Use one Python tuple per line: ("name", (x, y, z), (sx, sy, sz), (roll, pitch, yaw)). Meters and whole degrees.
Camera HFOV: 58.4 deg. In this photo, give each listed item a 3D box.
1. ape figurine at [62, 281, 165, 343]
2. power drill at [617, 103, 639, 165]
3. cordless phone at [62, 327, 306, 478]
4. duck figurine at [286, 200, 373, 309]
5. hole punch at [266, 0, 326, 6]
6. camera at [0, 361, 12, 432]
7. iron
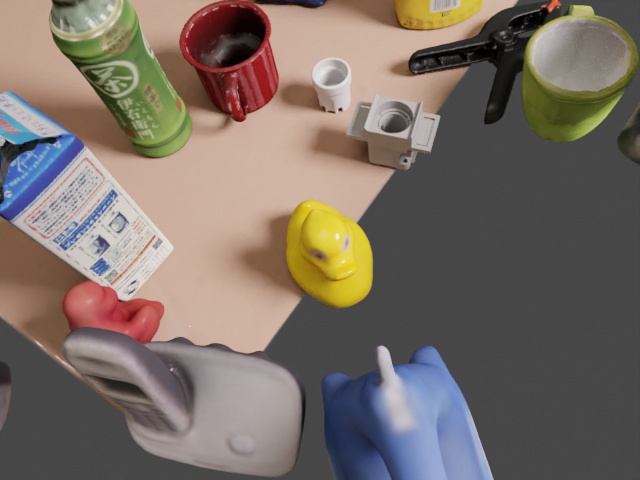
("ape figurine", (-0.187, 0.065, 0.495), (0.077, 0.092, 0.076), (33, 74, 19))
("power drill", (0.324, -0.143, 0.461), (0.075, 0.209, 0.230), (32, 74, 19))
("cordless phone", (-0.089, 0.112, 0.411), (0.147, 0.185, 0.094), (4, 67, 9))
("duck figurine", (0.005, 0.002, 0.503), (0.077, 0.086, 0.104), (-25, 66, -4))
("hole punch", (-0.029, -0.338, 0.655), (0.101, 0.091, 0.109), (9, 68, 11))
("camera", (-0.354, 0.102, 0.494), (0.143, 0.101, 0.137), (-2, 66, 6))
("iron", (0.075, 0.195, 0.378), (0.118, 0.141, 0.258), (-17, 65, -1))
